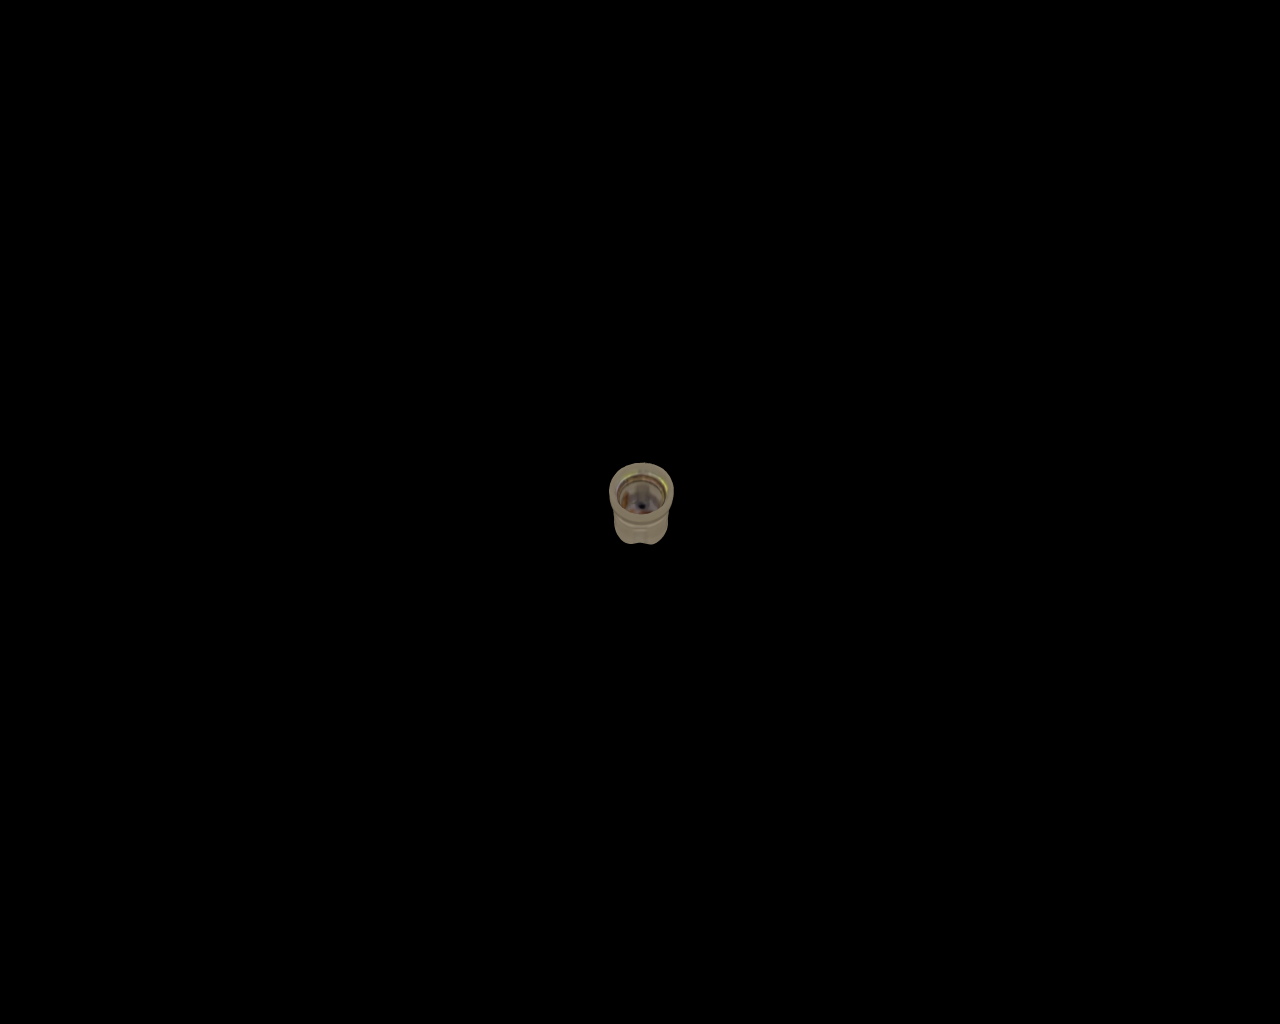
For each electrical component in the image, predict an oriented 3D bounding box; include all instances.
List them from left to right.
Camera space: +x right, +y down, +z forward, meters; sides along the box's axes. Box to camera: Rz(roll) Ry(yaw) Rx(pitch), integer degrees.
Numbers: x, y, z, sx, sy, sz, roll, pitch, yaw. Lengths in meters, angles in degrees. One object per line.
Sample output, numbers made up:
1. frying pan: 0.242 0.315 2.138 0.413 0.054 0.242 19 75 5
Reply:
1. electrical component: 0.001 -0.003 0.650 0.040 0.040 0.046 0 -32 0
